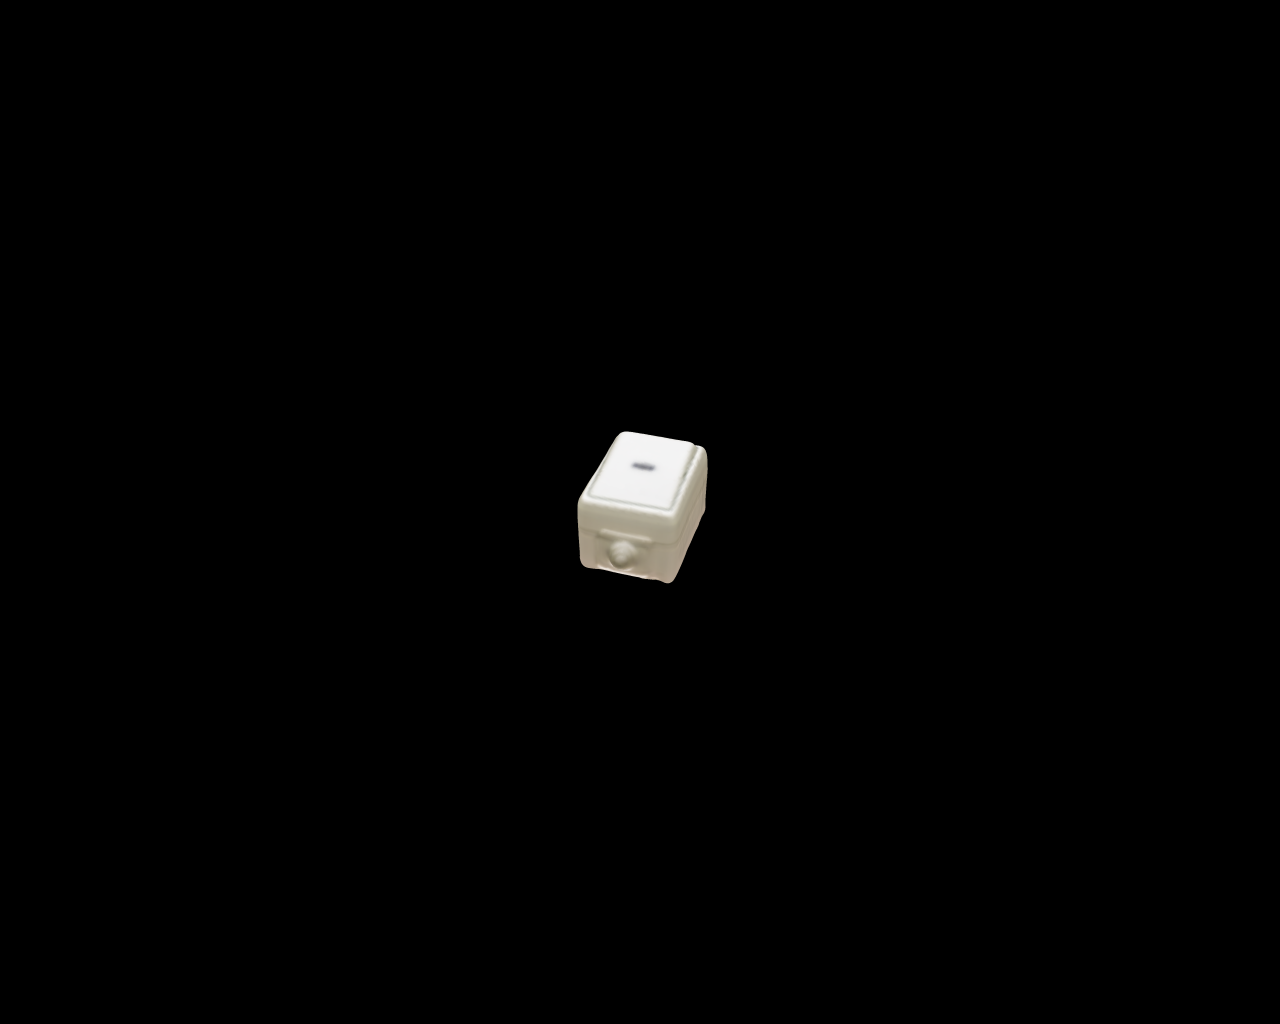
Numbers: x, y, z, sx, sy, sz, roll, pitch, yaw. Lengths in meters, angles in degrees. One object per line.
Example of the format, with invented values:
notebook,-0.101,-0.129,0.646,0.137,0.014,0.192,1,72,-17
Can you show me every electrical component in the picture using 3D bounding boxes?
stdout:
electrical component,0.001,-0.003,0.650,0.062,0.061,0.096,11,39,14
